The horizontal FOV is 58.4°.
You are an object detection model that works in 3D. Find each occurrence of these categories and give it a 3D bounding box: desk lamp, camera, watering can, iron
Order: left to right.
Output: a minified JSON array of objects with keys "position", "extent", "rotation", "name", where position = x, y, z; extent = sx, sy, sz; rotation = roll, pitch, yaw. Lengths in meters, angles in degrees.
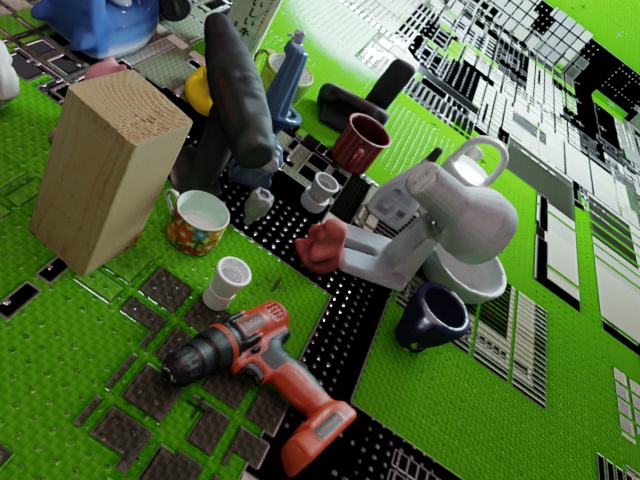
[{"position":[-0.326,-0.392,0.927],"extent":[0.118,0.141,0.259],"rotation":[39,38,0],"name":"iron"},{"position":[-0.301,-0.488,1.078],"extent":[0.144,0.100,0.136],"rotation":[-1,52,-39],"name":"camera"},{"position":[0.163,-0.017,0.883],"extent":[0.204,0.213,0.118],"rotation":[19,42,-23],"name":"desk lamp"},{"position":[0.275,-0.125,1.099],"extent":[0.101,0.193,0.172],"rotation":[21,41,-21],"name":"watering can"}]

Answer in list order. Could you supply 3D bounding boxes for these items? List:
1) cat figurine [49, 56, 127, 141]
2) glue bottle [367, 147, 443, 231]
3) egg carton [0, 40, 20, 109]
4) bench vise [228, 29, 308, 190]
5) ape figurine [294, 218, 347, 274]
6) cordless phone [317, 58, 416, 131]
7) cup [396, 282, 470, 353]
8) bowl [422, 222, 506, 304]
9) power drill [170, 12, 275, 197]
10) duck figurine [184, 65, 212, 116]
[{"position":[-0.294,-0.187,0.764],"extent":[0.067,0.117,0.128],"rotation":[28,39,-12],"name":"cat figurine"},{"position":[0.157,-0.095,0.990],"extent":[0.078,0.173,0.037],"rotation":[37,38,-1],"name":"glue bottle"},{"position":[-0.455,-0.212,0.699],"extent":[0.151,0.069,0.107],"rotation":[-6,56,-42],"name":"egg carton"},{"position":[-0.062,-0.195,0.876],"extent":[0.122,0.219,0.207],"rotation":[0,51,-38],"name":"bench vise"},{"position":[0.008,0.003,0.836],"extent":[0.076,0.092,0.078],"rotation":[38,38,0],"name":"ape figurine"},{"position":[0.090,-0.300,1.133],"extent":[0.148,0.185,0.094],"rotation":[22,40,-20],"name":"cordless phone"},{"position":[0.147,0.126,0.822],"extent":[0.091,0.095,0.118],"rotation":[49,39,13],"name":"cup"},{"position":[0.232,0.050,0.984],"extent":[0.168,0.074,0.167],"rotation":[22,41,-20],"name":"bowl"},{"position":[-0.143,-0.165,0.789],"extent":[0.076,0.208,0.229],"rotation":[-3,53,-40],"name":"power drill"},{"position":[-0.180,-0.271,0.967],"extent":[0.078,0.086,0.104],"rotation":[11,46,-31],"name":"duck figurine"}]
